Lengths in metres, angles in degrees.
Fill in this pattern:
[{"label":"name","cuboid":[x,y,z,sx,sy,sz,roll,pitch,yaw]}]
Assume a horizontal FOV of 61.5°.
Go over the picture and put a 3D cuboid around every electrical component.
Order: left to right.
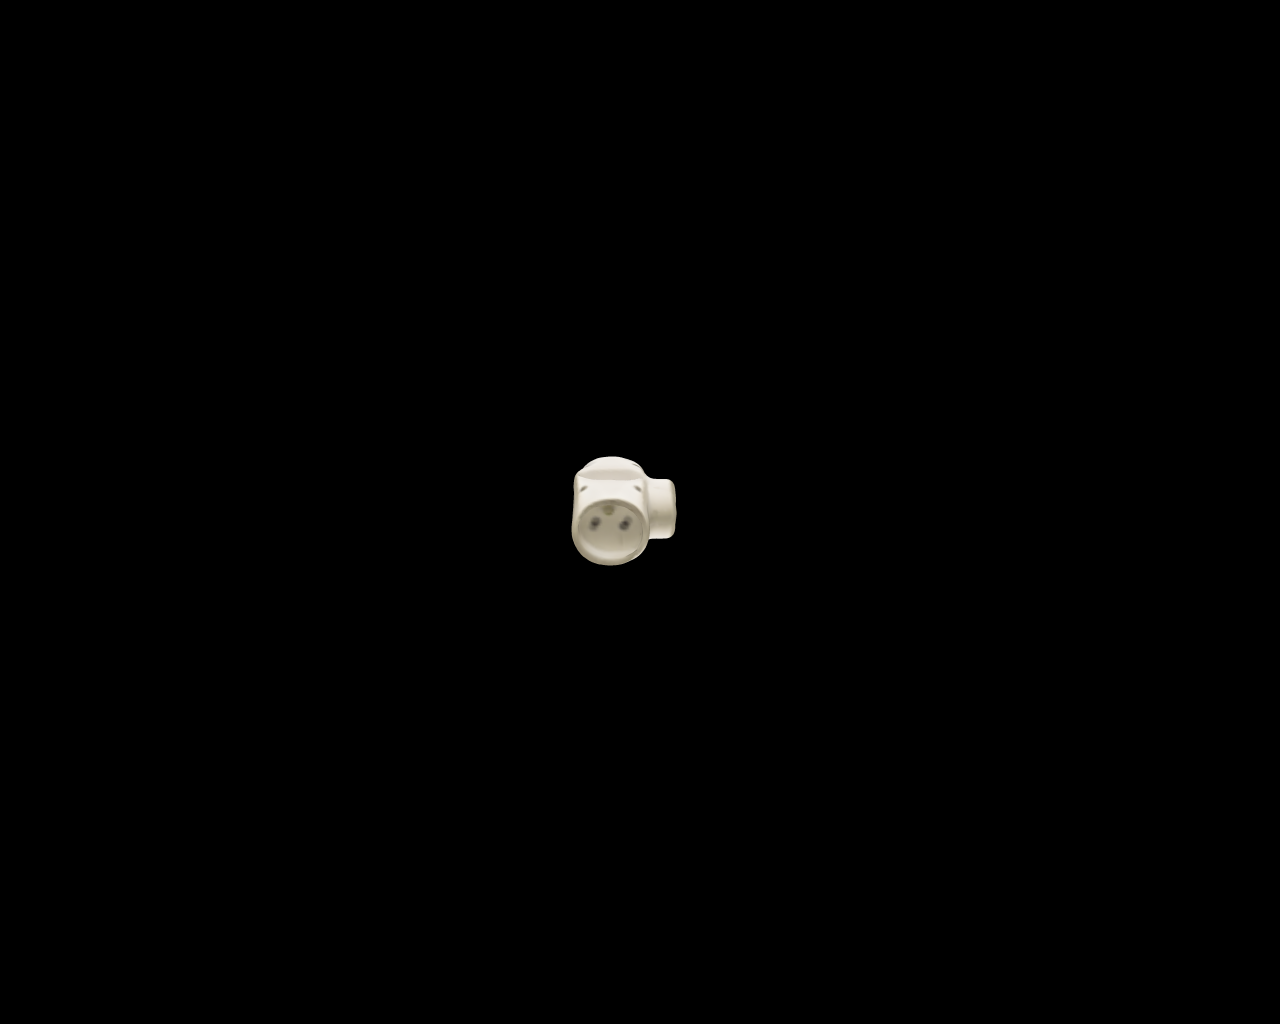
[{"label":"electrical component","cuboid":[0.001,-0.003,0.650,0.079,0.043,0.077,0,21,0]}]
